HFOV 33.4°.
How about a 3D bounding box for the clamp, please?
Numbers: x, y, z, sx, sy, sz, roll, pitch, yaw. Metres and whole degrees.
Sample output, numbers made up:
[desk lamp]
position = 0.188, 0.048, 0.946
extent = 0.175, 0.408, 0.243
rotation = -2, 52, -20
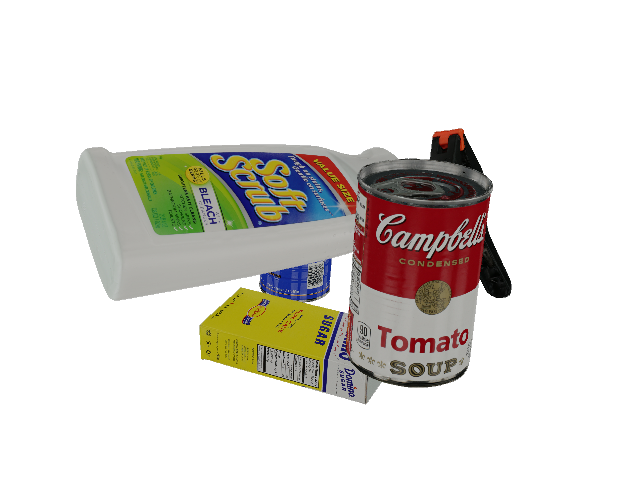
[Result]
[clamp]
position = 0.121, -0.008, 0.930
extent = 0.039, 0.171, 0.120
rotation = -10, 16, 29

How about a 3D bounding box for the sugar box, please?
[sugar box]
position = -0.020, 0.099, 1.038
extent = 0.176, 0.048, 0.093
rotation = 10, 27, 21

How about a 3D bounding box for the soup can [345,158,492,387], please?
[soup can]
position = 0.049, 0.016, 0.553
extent = 0.068, 0.102, 0.068
rotation = 3, 21, -1

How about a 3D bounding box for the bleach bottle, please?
[bleach bottle]
position = -0.034, -0.028, 0.741
extent = 0.250, 0.102, 0.068
rotation = -10, -30, -24

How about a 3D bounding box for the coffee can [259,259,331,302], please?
[coffee can]
position = -0.032, 0.002, 1.494
extent = 0.103, 0.140, 0.103
rotation = 3, 24, -2
